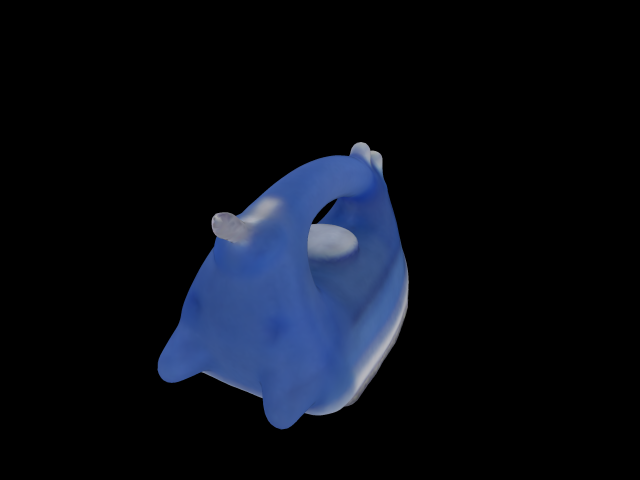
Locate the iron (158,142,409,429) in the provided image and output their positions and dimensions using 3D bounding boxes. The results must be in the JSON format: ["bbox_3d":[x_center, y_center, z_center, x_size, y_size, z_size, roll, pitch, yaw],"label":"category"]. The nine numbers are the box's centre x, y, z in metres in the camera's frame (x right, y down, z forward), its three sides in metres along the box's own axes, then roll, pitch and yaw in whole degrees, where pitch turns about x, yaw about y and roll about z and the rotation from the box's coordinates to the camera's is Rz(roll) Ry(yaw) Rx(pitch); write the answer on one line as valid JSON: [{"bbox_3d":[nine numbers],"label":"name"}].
[{"bbox_3d":[0.004,0.001,0.400,0.118,0.141,0.259,14,32,24],"label":"iron"}]
